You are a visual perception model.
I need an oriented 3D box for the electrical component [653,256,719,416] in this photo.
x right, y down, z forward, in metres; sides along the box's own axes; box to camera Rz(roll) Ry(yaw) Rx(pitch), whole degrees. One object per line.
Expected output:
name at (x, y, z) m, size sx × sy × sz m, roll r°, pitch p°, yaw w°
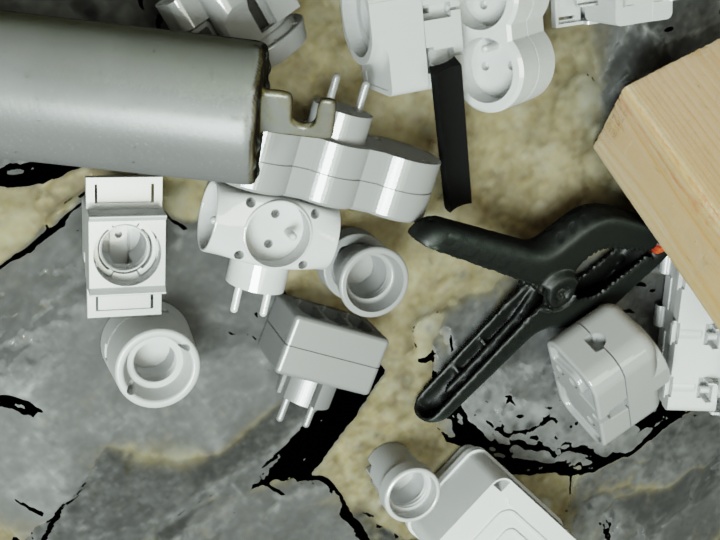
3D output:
electrical component at (0.247, 0.039, 0.766) m, size 0.063 × 0.078 × 0.121 m, roll 2°, pitch 107°, yaw -1°

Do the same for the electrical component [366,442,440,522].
electrical component at (0.028, 0.143, 0.733) m, size 0.040 × 0.046 × 0.040 m, roll -6°, pitch 109°, yaw -18°

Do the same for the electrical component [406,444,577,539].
electrical component at (0.096, 0.187, 0.766) m, size 0.078 × 0.057 × 0.113 m, roll -47°, pitch 116°, yaw -1°

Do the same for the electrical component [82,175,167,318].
electrical component at (-0.136, -0.017, 0.611) m, size 0.042 × 0.064 × 0.081 m, roll -2°, pitch 108°, yaw -20°

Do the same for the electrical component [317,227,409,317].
electrical component at (0.000, 0.000, 0.671) m, size 0.045 × 0.055 × 0.045 m, roll -6°, pitch 109°, yaw -18°

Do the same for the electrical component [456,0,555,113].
electrical component at (0.092, -0.171, 0.652) m, size 0.074 × 0.052 × 0.138 m, roll -27°, pitch 116°, yaw -45°

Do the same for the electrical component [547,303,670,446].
electrical component at (0.173, 0.070, 0.744) m, size 0.059 × 0.053 × 0.095 m, roll -33°, pitch 142°, yaw -7°

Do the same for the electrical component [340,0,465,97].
electrical component at (0.023, -0.152, 0.633) m, size 0.056 × 0.050 × 0.089 m, roll -13°, pitch 111°, yaw -16°

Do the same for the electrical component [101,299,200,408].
electrical component at (-0.125, 0.051, 0.646) m, size 0.055 × 0.047 × 0.055 m, roll -6°, pitch 109°, yaw -18°

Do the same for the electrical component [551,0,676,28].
electrical component at (0.158, -0.213, 0.656) m, size 0.079 × 0.063 × 0.121 m, roll -12°, pitch 111°, yaw -17°

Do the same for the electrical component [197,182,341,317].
electrical component at (-0.059, -0.010, 0.652) m, size 0.077 × 0.044 × 0.079 m, roll 9°, pitch 104°, yaw -22°

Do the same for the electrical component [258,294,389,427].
electrical component at (-0.030, 0.064, 0.685) m, size 0.066 × 0.047 × 0.076 m, roll 17°, pitch 101°, yaw -24°

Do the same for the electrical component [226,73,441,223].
electrical component at (-0.015, -0.079, 0.638) m, size 0.138 × 0.052 × 0.073 m, roll 10°, pitch 109°, yaw -22°

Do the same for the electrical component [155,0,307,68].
electrical component at (-0.066, -0.143, 0.598) m, size 0.078 × 0.058 × 0.057 m, roll -41°, pitch 118°, yaw -21°
